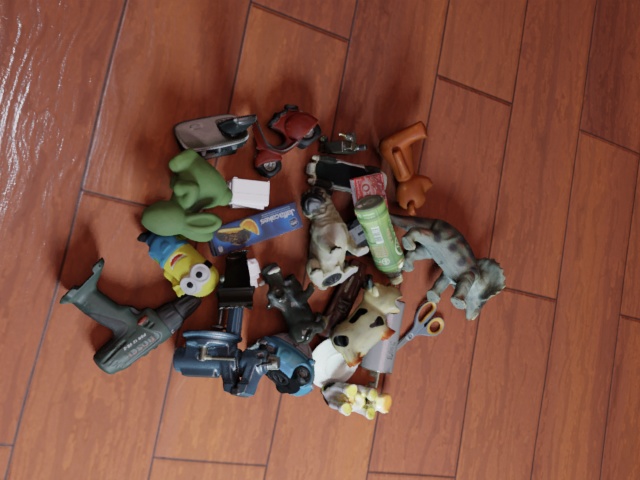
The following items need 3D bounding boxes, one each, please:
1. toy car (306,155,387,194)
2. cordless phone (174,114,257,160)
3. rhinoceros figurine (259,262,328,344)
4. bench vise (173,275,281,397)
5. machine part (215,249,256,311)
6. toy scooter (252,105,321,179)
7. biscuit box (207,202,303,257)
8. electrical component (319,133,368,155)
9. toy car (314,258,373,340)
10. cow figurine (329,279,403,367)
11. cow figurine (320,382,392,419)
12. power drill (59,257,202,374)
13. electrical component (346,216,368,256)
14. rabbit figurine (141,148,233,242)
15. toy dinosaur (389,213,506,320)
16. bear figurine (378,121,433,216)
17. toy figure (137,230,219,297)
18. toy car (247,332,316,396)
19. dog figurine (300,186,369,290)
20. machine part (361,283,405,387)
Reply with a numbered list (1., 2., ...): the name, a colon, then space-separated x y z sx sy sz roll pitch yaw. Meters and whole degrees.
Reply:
1. toy car: 0.063 -0.146 1.250 0.202 0.056 0.073 10 91 -20
2. cordless phone: -0.206 -0.215 1.076 0.146 0.184 0.088 -16 98 -22
3. rhinoceros figurine: -0.065 0.137 1.161 0.112 0.073 0.190 -15 70 -39
4. bench vise: -0.182 0.187 1.079 0.128 0.224 0.240 41 49 -59
5. machine part: -0.168 0.080 1.077 0.084 0.039 0.139 -5 50 2
6. toy scooter: -0.093 -0.237 1.183 0.184 0.075 0.135 -42 101 -13
7. biscuit box: -0.141 -0.024 1.160 0.203 0.059 0.062 -20 95 -22
8. electrical component: 0.047 -0.220 1.228 0.078 0.102 0.045 -7 97 -45
9. toy car: 0.054 0.138 1.237 0.089 0.053 0.202 31 78 -15
10. cow figurine: 0.104 0.173 1.186 0.195 0.085 0.127 -39 86 -11
11. cow figurine: 0.083 0.362 1.225 0.167 0.098 0.068 23 75 -38
12. power drill: -0.379 0.130 1.055 0.232 0.086 0.207 -46 112 -14
13. electrical component: 0.096 -0.020 1.262 0.119 0.048 0.074 -28 98 -19
14. rabbit figurine: -0.266 -0.064 1.058 0.159 0.121 0.170 42 62 -4
15. toy dinosaur: 0.306 0.032 1.312 0.192 0.131 0.404 -40 98 -31
16. bear figurine: 0.220 -0.166 1.269 0.132 0.120 0.195 -25 93 14
17. toy figure: -0.279 0.037 1.080 0.180 0.089 0.082 42 115 10
18. toy car: -0.073 0.256 1.162 0.161 0.109 0.103 41 48 -4
19. dog figurine: 0.001 -0.005 1.204 0.121 0.172 0.191 8 41 -44
20. machine part: 0.148 0.220 1.255 0.079 0.079 0.243 16 81 -20
